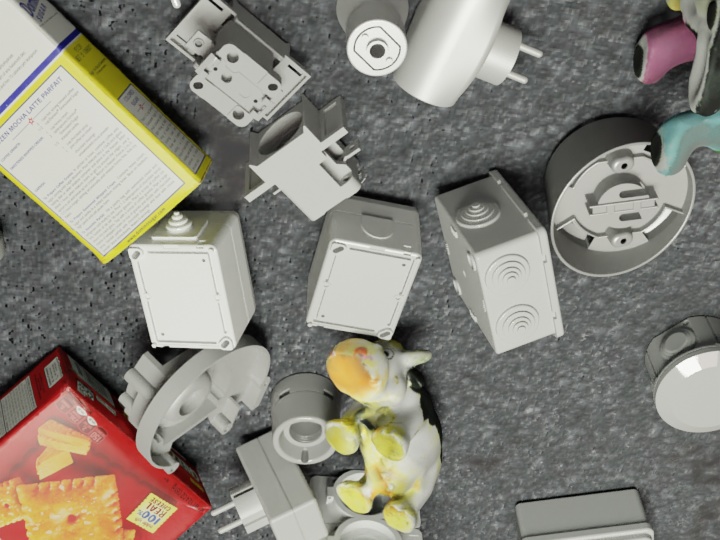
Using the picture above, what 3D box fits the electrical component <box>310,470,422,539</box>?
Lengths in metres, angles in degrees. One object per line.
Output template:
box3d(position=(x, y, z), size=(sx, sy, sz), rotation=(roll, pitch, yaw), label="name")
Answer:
box3d(position=(0.003, 0.235, 0.848), size=(0.089, 0.150, 0.061), rotation=(5, 126, -6), label="electrical component")

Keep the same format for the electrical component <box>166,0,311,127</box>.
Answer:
box3d(position=(-0.073, -0.122, 0.644), size=(0.081, 0.063, 0.042), rotation=(36, 117, -25), label="electrical component")

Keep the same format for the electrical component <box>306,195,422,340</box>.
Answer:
box3d(position=(0.000, 0.000, 0.740), size=(0.062, 0.061, 0.096), rotation=(10, 132, -9), label="electrical component")

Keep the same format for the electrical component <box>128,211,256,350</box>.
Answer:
box3d(position=(-0.112, -0.001, 0.728), size=(0.062, 0.061, 0.096), rotation=(1, 121, 14), label="electrical component")

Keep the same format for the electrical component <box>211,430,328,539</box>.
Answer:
box3d(position=(-0.078, 0.179, 0.831), size=(0.076, 0.083, 0.047), rotation=(-24, 132, -11), label="electrical component")

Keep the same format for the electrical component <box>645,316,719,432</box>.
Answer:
box3d(position=(0.257, 0.079, 0.809), size=(0.080, 0.051, 0.080), rotation=(-1, 125, -2), label="electrical component")

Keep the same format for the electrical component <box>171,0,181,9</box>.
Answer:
box3d(position=(-0.111, -0.182, 0.588), size=(0.047, 0.083, 0.075), rotation=(-12, 125, 6), label="electrical component")

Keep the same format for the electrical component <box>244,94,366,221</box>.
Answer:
box3d(position=(-0.034, -0.070, 0.697), size=(0.081, 0.042, 0.064), rotation=(-32, 122, 20), label="electrical component")

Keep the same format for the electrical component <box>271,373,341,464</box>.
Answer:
box3d(position=(-0.042, 0.115, 0.824), size=(0.055, 0.047, 0.055), rotation=(-1, 125, -2), label="electrical component")

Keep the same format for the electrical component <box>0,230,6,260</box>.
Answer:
box3d(position=(-0.272, -0.024, 0.710), size=(0.078, 0.058, 0.057), rotation=(-19, 121, 11), label="electrical component")

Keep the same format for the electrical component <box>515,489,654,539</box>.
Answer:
box3d(position=(0.192, 0.248, 0.923), size=(0.109, 0.056, 0.108), rotation=(-8, 125, 3), label="electrical component")

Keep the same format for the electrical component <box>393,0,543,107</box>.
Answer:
box3d(position=(0.071, -0.136, 0.652), size=(0.079, 0.044, 0.077), rotation=(19, 122, -15), label="electrical component")

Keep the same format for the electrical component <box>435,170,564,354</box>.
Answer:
box3d(position=(0.091, -0.005, 0.715), size=(0.048, 0.099, 0.099), rotation=(-20, 125, -5), label="electrical component")

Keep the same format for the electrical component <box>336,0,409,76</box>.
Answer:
box3d(position=(0.009, -0.142, 0.632), size=(0.044, 0.065, 0.044), rotation=(-1, 125, -2), label="electrical component")

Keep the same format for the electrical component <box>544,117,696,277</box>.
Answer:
box3d(position=(0.169, -0.048, 0.707), size=(0.099, 0.064, 0.099), rotation=(-1, 126, -2), label="electrical component")
